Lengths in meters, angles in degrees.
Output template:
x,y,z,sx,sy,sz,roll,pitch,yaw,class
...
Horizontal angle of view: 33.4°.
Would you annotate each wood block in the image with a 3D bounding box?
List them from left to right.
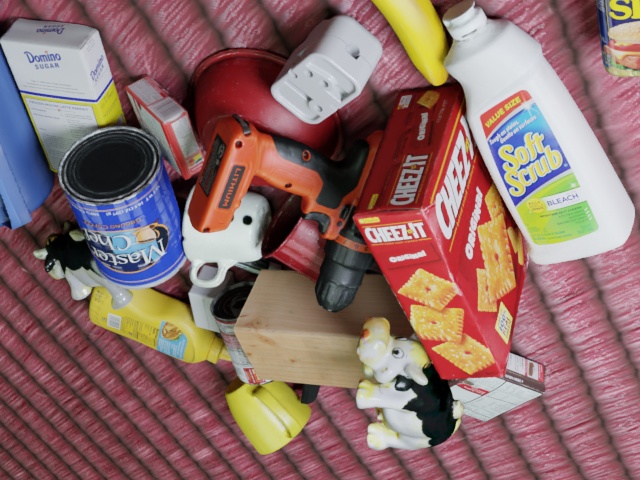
x,y,z,sx,sy,sz,roll,pitch,yaw,class
0.029,0.095,1.114,0.206,0.090,0.090,1,136,25,wood block

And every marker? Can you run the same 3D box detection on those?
x,y,z,sx,sy,sz,roll,pitch,yaw,class
-0.101,0.017,1.188,0.121,0.020,0.020,20,145,-18,marker

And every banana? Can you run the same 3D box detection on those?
x,y,z,sx,sy,sz,roll,pitch,yaw,class
0.047,-0.202,0.862,0.197,0.037,0.070,40,161,-16,banana

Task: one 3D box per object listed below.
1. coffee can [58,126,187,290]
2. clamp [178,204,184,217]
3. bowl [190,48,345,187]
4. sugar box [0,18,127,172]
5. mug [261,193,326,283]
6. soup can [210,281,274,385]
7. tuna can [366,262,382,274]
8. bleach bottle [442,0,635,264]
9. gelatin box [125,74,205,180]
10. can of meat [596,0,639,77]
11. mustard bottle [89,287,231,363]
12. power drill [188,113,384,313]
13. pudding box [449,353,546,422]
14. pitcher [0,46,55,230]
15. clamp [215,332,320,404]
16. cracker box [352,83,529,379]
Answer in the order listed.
x,y,z,sx,sy,sz,roll,pitch,yaw,class
-0.196,-0.031,1.082,0.103,0.102,0.140,12,144,17,coffee can
-0.205,-0.037,1.193,0.171,0.039,0.120,36,135,-24,clamp
-0.060,-0.103,1.020,0.162,0.055,0.162,16,142,12,bowl
-0.253,-0.140,1.091,0.093,0.048,0.176,10,136,16,sugar box
-0.007,0.001,1.088,0.081,0.093,0.117,32,148,-17,mug
-0.077,0.107,1.215,0.069,0.068,0.102,2,127,27,soup can
0.057,0.051,1.153,0.086,0.033,0.086,15,141,12,tuna can
0.170,-0.092,0.901,0.103,0.068,0.250,-14,126,38,bleach bottle
-0.151,-0.112,1.047,0.089,0.030,0.073,43,158,42,gelatin box
0.251,-0.166,0.772,0.102,0.057,0.084,5,141,25,can of meat
-0.191,0.107,1.335,0.191,0.058,0.096,23,143,2,mustard bottle
-0.021,-0.028,0.979,0.187,0.057,0.184,11,108,-27,power drill
0.183,0.161,1.194,0.090,0.039,0.114,21,147,-21,pudding box
-0.361,-0.131,1.090,0.149,0.145,0.243,6,136,13,pitcher
-0.005,0.131,1.277,0.210,0.036,0.164,-20,126,39,clamp
0.117,-0.005,0.947,0.072,0.164,0.213,-6,133,28,cracker box
